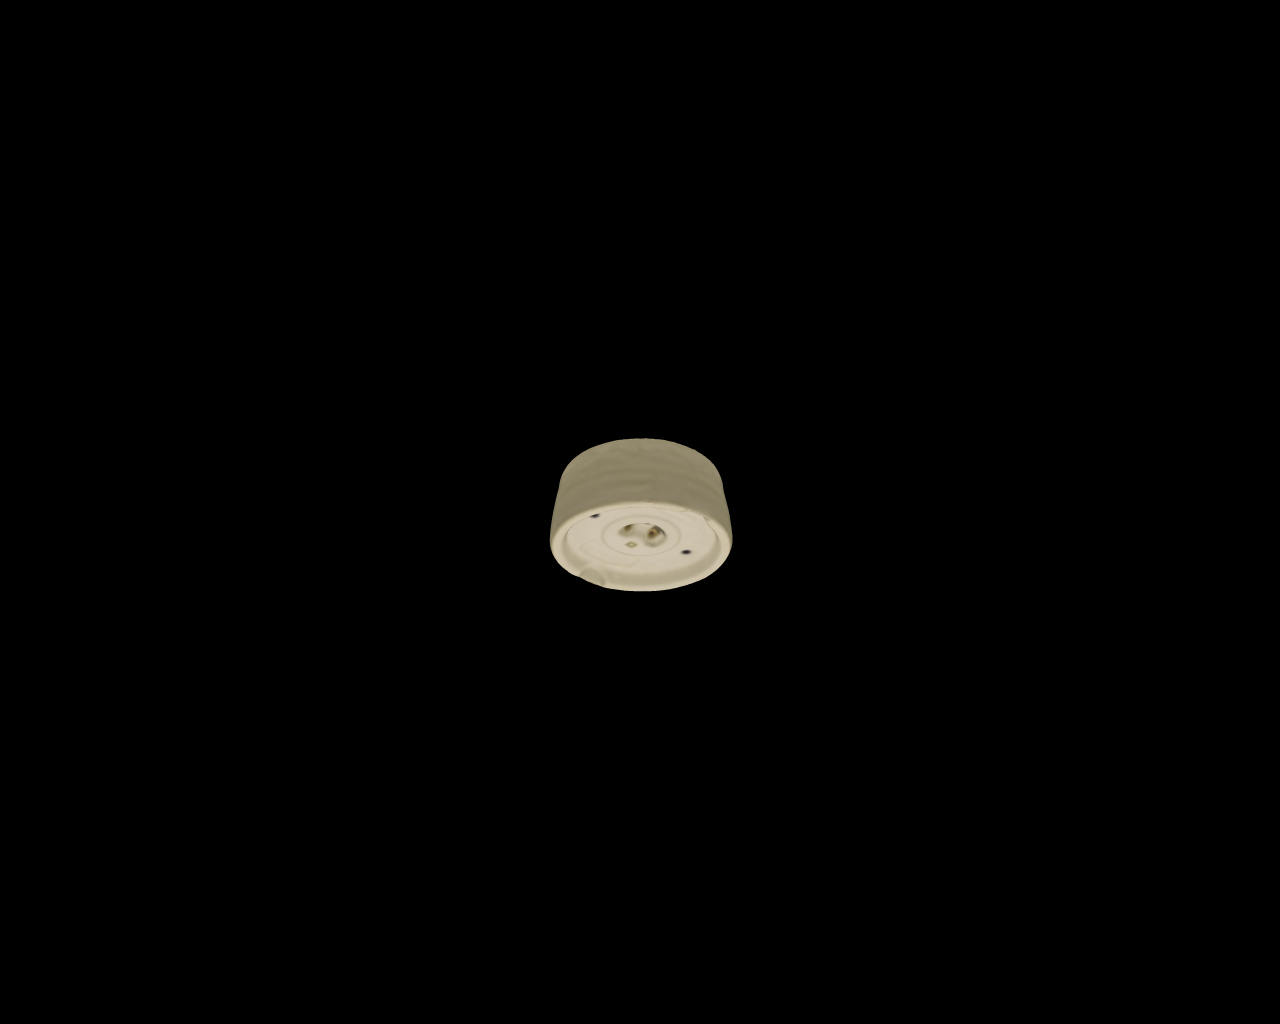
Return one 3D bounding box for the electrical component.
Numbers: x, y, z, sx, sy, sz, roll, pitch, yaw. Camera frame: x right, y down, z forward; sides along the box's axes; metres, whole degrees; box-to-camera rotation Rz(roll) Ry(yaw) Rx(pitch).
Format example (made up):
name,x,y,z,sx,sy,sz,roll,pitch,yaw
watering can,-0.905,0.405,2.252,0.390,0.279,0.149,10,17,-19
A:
name,x,y,z,sx,sy,sz,roll,pitch,yaw
electrical component,0.001,-0.003,0.650,0.108,0.060,0.108,0,-32,0
